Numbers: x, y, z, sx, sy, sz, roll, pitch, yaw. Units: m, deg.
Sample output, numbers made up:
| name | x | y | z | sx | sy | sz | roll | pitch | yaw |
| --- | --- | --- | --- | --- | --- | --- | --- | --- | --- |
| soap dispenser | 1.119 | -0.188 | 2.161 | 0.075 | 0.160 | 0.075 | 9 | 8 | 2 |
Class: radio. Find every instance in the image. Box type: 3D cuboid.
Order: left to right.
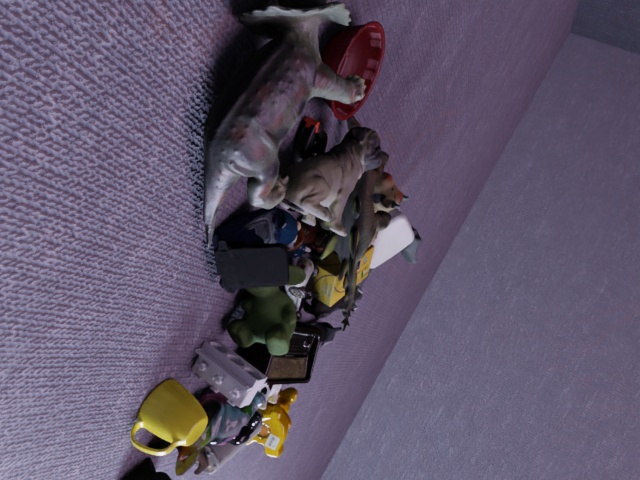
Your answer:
| name | x | y | z | sx | sy | sz | roll | pitch | yaw |
| --- | --- | --- | --- | --- | --- | --- | --- | --- | --- |
| radio | -0.080 | 0.243 | 1.183 | 0.229 | 0.073 | 0.131 | 30 | 76 | -65 |

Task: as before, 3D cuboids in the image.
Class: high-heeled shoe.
| name | x | y | z | sx | sy | sz | roll | pitch | yaw |
| --- | --- | --- | --- | --- | --- | --- | --- | --- | --- |
| high-heeled shoe | -0.052 | 0.267 | 1.403 | 0.249 | 0.086 | 0.145 | -13 | 171 | -36 |

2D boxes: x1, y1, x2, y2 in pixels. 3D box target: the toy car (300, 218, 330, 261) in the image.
| name | x | y | z | sx | sy | sz | roll | pitch | yaw |
| --- | --- | --- | --- | --- | --- | --- | --- | --- | --- |
| toy car | -0.002 | -0.003 | 1.141 | 0.089 | 0.053 | 0.202 | -64 | 159 | -1 |

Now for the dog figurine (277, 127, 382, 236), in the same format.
| name | x | y | z | sx | sy | sz | roll | pitch | yaw |
| --- | --- | --- | --- | --- | --- | --- | --- | --- | --- |
| dog figurine | 0.014 | -0.125 | 0.883 | 0.190 | 0.121 | 0.172 | -65 | 151 | -6 |

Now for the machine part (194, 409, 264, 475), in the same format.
| name | x | y | z | sx | sy | sz | roll | pitch | yaw |
| --- | --- | --- | --- | --- | --- | --- | --- | --- | --- |
| machine part | -0.205 | 0.438 | 1.198 | 0.243 | 0.079 | 0.079 | -26 | 140 | -58 |

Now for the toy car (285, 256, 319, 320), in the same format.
| name | x | y | z | sx | sy | sz | roll | pitch | yaw |
| --- | --- | --- | --- | --- | --- | --- | --- | --- | --- |
| toy car | -0.046 | 0.107 | 1.151 | 0.073 | 0.056 | 0.201 | -60 | 172 | -31 |

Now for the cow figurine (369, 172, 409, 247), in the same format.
| name | x | y | z | sx | sy | sz | roll | pitch | yaw |
| --- | --- | --- | --- | --- | --- | --- | --- | --- | --- |
| cow figurine | 0.120 | -0.068 | 1.238 | 0.085 | 0.127 | 0.194 | -38 | 153 | -53 |

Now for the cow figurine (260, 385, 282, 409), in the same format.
| name | x | y | z | sx | sy | sz | roll | pitch | yaw |
| --- | --- | --- | --- | --- | --- | --- | --- | --- | --- |
| cow figurine | -0.135 | 0.332 | 1.238 | 0.098 | 0.068 | 0.167 | -67 | 163 | -1 |

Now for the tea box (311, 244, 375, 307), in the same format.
| name | x | y | z | sx | sy | sz | roll | pitch | yaw |
| --- | --- | --- | --- | --- | --- | --- | --- | --- | --- |
| tea box | 0.053 | 0.071 | 1.280 | 0.169 | 0.068 | 0.098 | -34 | 144 | -43 |

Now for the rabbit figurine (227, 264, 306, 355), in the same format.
| name | x | y | z | sx | sy | sz | roll | pitch | yaw |
| --- | --- | --- | --- | --- | --- | --- | --- | --- | --- |
| rabbit figurine | -0.089 | 0.101 | 0.984 | 0.159 | 0.121 | 0.170 | -47 | 141 | -43 |

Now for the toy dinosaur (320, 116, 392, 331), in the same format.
| name | x | y | z | sx | sy | sz | roll | pitch | yaw |
| --- | --- | --- | --- | --- | --- | --- | --- | --- | --- |
| toy dinosaur | 0.067 | -0.026 | 1.108 | 0.198 | 0.105 | 0.470 | -51 | 144 | -48 |

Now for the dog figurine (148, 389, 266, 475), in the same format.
| name | x | y | z | sx | sy | sz | roll | pitch | yaw |
| --- | --- | --- | --- | --- | --- | --- | --- | --- | --- |
| dog figurine | -0.219 | 0.367 | 1.036 | 0.219 | 0.109 | 0.191 | -31 | 147 | -46 |

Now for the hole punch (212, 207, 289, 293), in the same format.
| name | x | y | z | sx | sy | sz | roll | pitch | yaw |
| --- | --- | --- | --- | --- | --- | --- | --- | --- | --- |
| hole punch | -0.110 | 0.014 | 0.856 | 0.142 | 0.116 | 0.092 | 93 | -9 | -55 |

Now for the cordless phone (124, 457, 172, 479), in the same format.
| name | x | y | z | sx | sy | sz | roll | pitch | yaw |
| --- | --- | --- | --- | --- | --- | --- | --- | --- | --- |
| cordless phone | -0.268 | 0.493 | 0.964 | 0.089 | 0.184 | 0.146 | -46 | 155 | -46 |

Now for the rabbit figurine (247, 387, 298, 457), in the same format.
| name | x | y | z | sx | sy | sz | roll | pitch | yaw |
| --- | --- | --- | --- | --- | --- | --- | --- | --- | --- |
| rabbit figurine | -0.125 | 0.443 | 1.391 | 0.173 | 0.122 | 0.162 | -27 | 133 | -79 |

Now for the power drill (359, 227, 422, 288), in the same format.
| name | x | y | z | sx | sy | sz | roll | pitch | yaw |
| --- | --- | --- | --- | --- | --- | --- | --- | --- | --- |
| power drill | 0.175 | 0.044 | 1.511 | 0.207 | 0.086 | 0.231 | -6 | 122 | -23 |

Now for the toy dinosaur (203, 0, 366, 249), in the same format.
| name | x | y | z | sx | sy | sz | roll | pitch | yaw |
| --- | --- | --- | --- | --- | --- | --- | --- | --- | --- |
| toy dinosaur | -0.075 | -0.163 | 0.674 | 0.404 | 0.131 | 0.192 | -58 | 148 | 4 |

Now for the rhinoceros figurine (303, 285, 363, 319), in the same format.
| name | x | y | z | sx | sy | sz | roll | pitch | yaw |
| --- | --- | --- | --- | --- | --- | --- | --- | --- | --- |
| rhinoceros figurine | 0.038 | 0.145 | 1.347 | 0.190 | 0.112 | 0.073 | -10 | 124 | -55 |

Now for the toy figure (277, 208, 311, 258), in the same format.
| name | x | y | z | sx | sy | sz | roll | pitch | yaw |
| --- | --- | --- | --- | --- | --- | --- | --- | --- | --- |
| toy figure | -0.059 | -0.009 | 0.978 | 0.154 | 0.064 | 0.058 | 59 | 48 | -66 |
